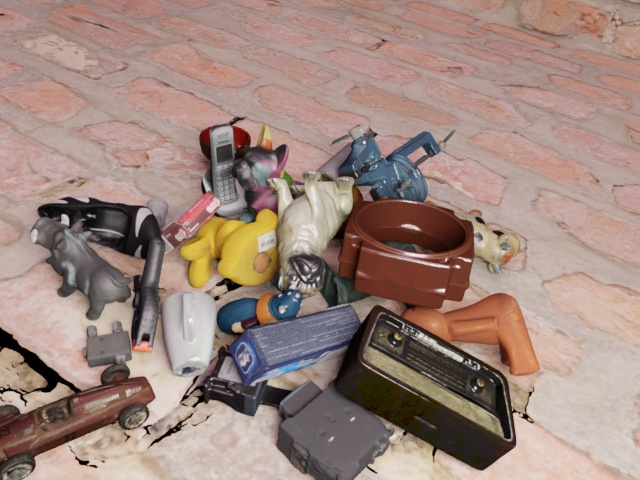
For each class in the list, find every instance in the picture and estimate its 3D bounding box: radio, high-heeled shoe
[{"bbox_3d":[0.143,0.191,0.719,0.229,0.073,0.131,30,34,-3],"label":"radio"},{"bbox_3d":[-0.370,-0.023,0.900,0.145,0.086,0.249,2,14,-41],"label":"high-heeled shoe"}]

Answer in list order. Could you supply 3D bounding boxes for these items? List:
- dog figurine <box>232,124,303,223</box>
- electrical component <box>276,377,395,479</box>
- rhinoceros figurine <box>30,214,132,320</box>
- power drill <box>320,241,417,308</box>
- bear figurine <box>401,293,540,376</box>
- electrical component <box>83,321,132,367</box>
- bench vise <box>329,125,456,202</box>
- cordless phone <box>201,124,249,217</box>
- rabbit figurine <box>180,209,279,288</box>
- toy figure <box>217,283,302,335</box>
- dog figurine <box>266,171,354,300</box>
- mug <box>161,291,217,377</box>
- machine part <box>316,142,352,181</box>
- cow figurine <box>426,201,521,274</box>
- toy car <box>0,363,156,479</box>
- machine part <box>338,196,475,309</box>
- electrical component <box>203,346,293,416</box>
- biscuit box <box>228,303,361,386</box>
[{"bbox_3d":[-0.070,-0.101,0.974,0.191,0.219,0.109,-17,49,-28],"label":"dog figurine"},{"bbox_3d":[0.011,0.245,0.692,0.134,0.058,0.115,34,43,27],"label":"electrical component"},{"bbox_3d":[-0.374,0.037,0.828,0.190,0.112,0.073,36,48,18],"label":"rhinoceros figurine"},{"bbox_3d":[0.084,0.050,0.941,0.207,0.085,0.232,-6,41,-29],"label":"power drill"},{"bbox_3d":[0.213,0.153,0.821,0.196,0.132,0.120,-17,-5,7],"label":"bear figurine"},{"bbox_3d":[-0.303,0.155,0.766,0.063,0.021,0.094,-8,43,-21],"label":"electrical component"},{"bbox_3d":[0.159,-0.158,1.095,0.240,0.129,0.223,-35,92,-22],"label":"bench vise"},{"bbox_3d":[-0.159,-0.146,1.037,0.146,0.184,0.089,-22,44,-33],"label":"cordless phone"},{"bbox_3d":[-0.157,0.018,0.917,0.162,0.121,0.173,-33,40,-28],"label":"rabbit figurine"},{"bbox_3d":[-0.084,0.105,0.790,0.155,0.057,0.064,-15,57,33],"label":"toy figure"},{"bbox_3d":[-0.006,-0.002,0.864,0.172,0.190,0.121,1,-6,-42],"label":"dog figurine"},{"bbox_3d":[-0.183,0.131,0.761,0.081,0.109,0.107,1,53,-19],"label":"mug"},{"bbox_3d":[0.046,-0.147,1.166,0.079,0.079,0.243,24,40,18],"label":"machine part"},{"bbox_3d":[0.290,-0.005,1.036,0.195,0.085,0.127,12,33,-1],"label":"cow figurine"},{"bbox_3d":[-0.309,0.217,0.667,0.202,0.053,0.089,-18,43,-28],"label":"toy car"},{"bbox_3d":[0.139,0.010,0.856,0.202,0.087,0.201,13,30,9],"label":"machine part"},{"bbox_3d":[-0.093,0.199,0.736,0.119,0.047,0.075,14,40,8],"label":"electrical component"},{"bbox_3d":[-0.026,0.143,0.754,0.202,0.059,0.063,-5,58,-44],"label":"biscuit box"}]
